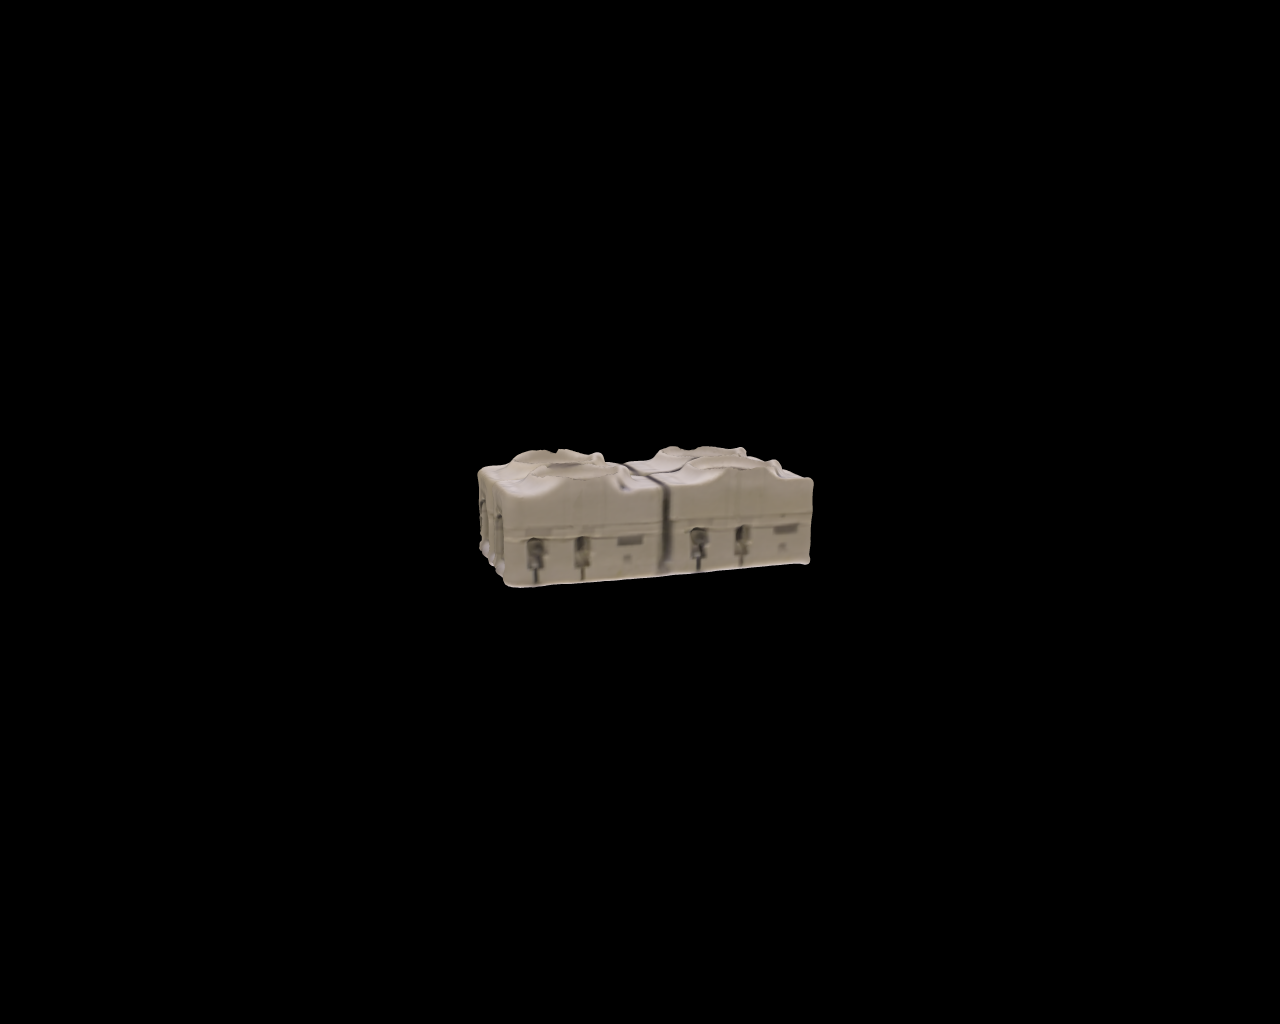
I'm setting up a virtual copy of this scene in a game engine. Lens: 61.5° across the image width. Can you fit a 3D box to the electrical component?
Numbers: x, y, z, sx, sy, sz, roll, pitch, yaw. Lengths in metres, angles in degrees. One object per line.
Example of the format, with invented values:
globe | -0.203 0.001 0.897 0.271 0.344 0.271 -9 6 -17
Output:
electrical component | 0.001 -0.003 0.650 0.186 0.060 0.105 -3 12 -16
